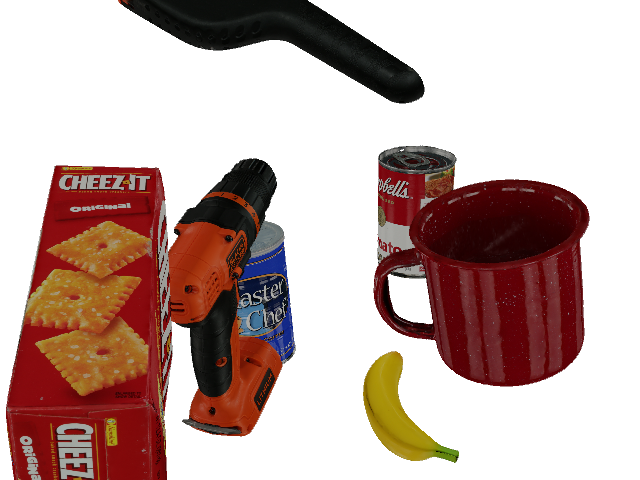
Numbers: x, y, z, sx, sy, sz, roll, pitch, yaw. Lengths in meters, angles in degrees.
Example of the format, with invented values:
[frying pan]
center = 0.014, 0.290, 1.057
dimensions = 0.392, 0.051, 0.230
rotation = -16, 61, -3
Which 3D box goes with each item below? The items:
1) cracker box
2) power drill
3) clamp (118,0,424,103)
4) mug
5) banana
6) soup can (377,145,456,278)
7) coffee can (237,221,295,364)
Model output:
[cracker box]
center = -0.118, 0.080, 0.588
dimensions = 0.072, 0.164, 0.213
rotation = 0, 33, -6
[power drill]
center = -0.073, 0.048, 0.858
dimensions = 0.057, 0.188, 0.184
rotation = 7, 37, 19
[clamp]
center = -0.027, -0.150, 0.676
dimensions = 0.210, 0.164, 0.036
rotation = -2, -35, 0
[mug]
center = 0.087, 0.026, 0.576
dimensions = 0.117, 0.081, 0.093
rotation = -9, 29, 5
[banana]
center = 0.079, 0.174, 1.116
dimensions = 0.069, 0.037, 0.198
rotation = 10, 24, -20
[soup can]
center = 0.084, -0.026, 0.946
dimensions = 0.068, 0.102, 0.068
rotation = -1, 23, 0
[coffee can]
center = -0.084, 0.060, 1.164
dimensions = 0.103, 0.140, 0.103
rotation = -5, 22, 2
